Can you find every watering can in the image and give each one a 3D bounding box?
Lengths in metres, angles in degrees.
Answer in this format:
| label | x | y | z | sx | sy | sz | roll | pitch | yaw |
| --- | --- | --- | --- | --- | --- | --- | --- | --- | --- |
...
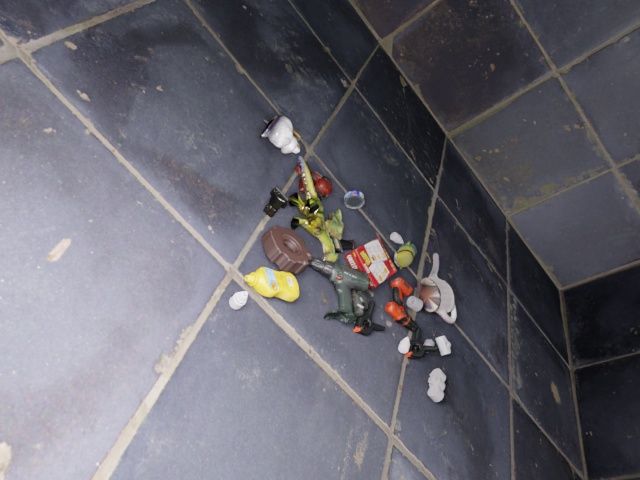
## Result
| label | x | y | z | sx | sy | sz | roll | pitch | yaw |
| --- | --- | --- | --- | --- | --- | --- | --- | --- | --- |
| watering can | 0.534 | 0.214 | 2.369 | 0.103 | 0.354 | 0.223 | -30 | -28 | 34 |

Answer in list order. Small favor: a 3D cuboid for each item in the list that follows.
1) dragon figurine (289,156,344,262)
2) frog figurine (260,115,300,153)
| label | x | y | z | sx | sy | sz | roll | pitch | yaw |
| --- | --- | --- | --- | --- | --- | --- | --- | --- | --- |
| dragon figurine | 0.006 | -0.096 | 1.907 | 0.121 | 0.417 | 0.240 | -15 | -23 | 31 |
| frog figurine | -0.130 | -0.390 | 1.950 | 0.158 | 0.121 | 0.140 | 35 | 26 | -18 |
